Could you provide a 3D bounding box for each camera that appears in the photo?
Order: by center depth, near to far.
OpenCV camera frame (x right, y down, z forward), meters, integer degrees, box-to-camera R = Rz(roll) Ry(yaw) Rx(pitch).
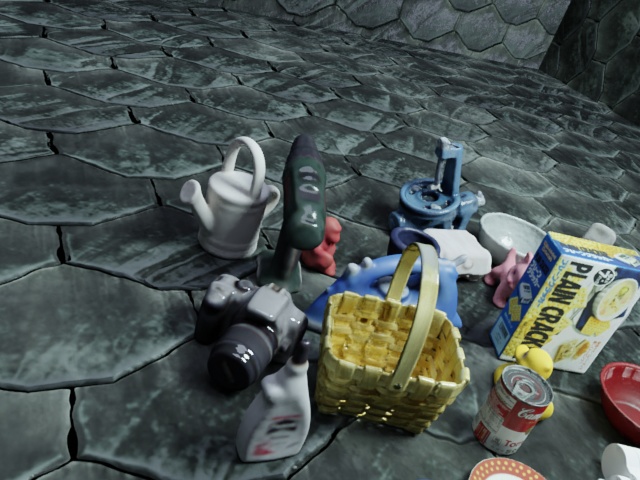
[{"bbox_3d":[-0.100,0.116,0.739,0.143,0.101,0.137,23,32,8],"label":"camera"}]

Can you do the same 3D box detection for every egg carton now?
[{"bbox_3d":[0.246,0.031,1.083,0.151,0.069,0.107,1,35,-26],"label":"egg carton"}]

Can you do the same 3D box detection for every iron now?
[{"bbox_3d":[0.104,0.075,0.869,0.259,0.141,0.118,3,34,-24],"label":"iron"}]

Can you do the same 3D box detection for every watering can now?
[{"bbox_3d":[-0.138,-0.071,0.922,0.100,0.194,0.173,29,33,18],"label":"watering can"}]

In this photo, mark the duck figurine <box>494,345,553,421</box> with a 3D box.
[{"bbox_3d":[0.308,0.201,0.832,0.078,0.086,0.104,4,34,-21],"label":"duck figurine"}]

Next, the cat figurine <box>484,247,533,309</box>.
[{"bbox_3d":[0.363,0.065,1.043,0.067,0.118,0.127,11,32,-11],"label":"cat figurine"}]

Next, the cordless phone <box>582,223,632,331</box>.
[{"bbox_3d":[0.501,0.074,1.036,0.147,0.185,0.094,37,36,29],"label":"cordless phone"}]

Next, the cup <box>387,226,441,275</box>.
[{"bbox_3d":[0.162,0.045,0.992,0.092,0.095,0.117,-17,45,-43],"label":"cup"}]

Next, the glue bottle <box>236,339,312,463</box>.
[{"bbox_3d":[-0.038,0.171,0.615,0.078,0.173,0.037,-1,36,-29],"label":"glue bottle"}]

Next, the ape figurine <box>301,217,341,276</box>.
[{"bbox_3d":[0.009,0.004,0.980,0.076,0.092,0.078,27,32,15],"label":"ape figurine"}]

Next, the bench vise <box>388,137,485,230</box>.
[{"bbox_3d":[0.249,-0.108,1.158,0.208,0.220,0.121,-15,44,-42],"label":"bench vise"}]

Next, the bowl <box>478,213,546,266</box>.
[{"bbox_3d":[0.394,0.017,1.176,0.167,0.075,0.167,13,31,-8],"label":"bowl"}]

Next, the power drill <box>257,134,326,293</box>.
[{"bbox_3d":[-0.042,-0.031,0.896,0.076,0.208,0.229,10,32,-14],"label":"power drill"}]
